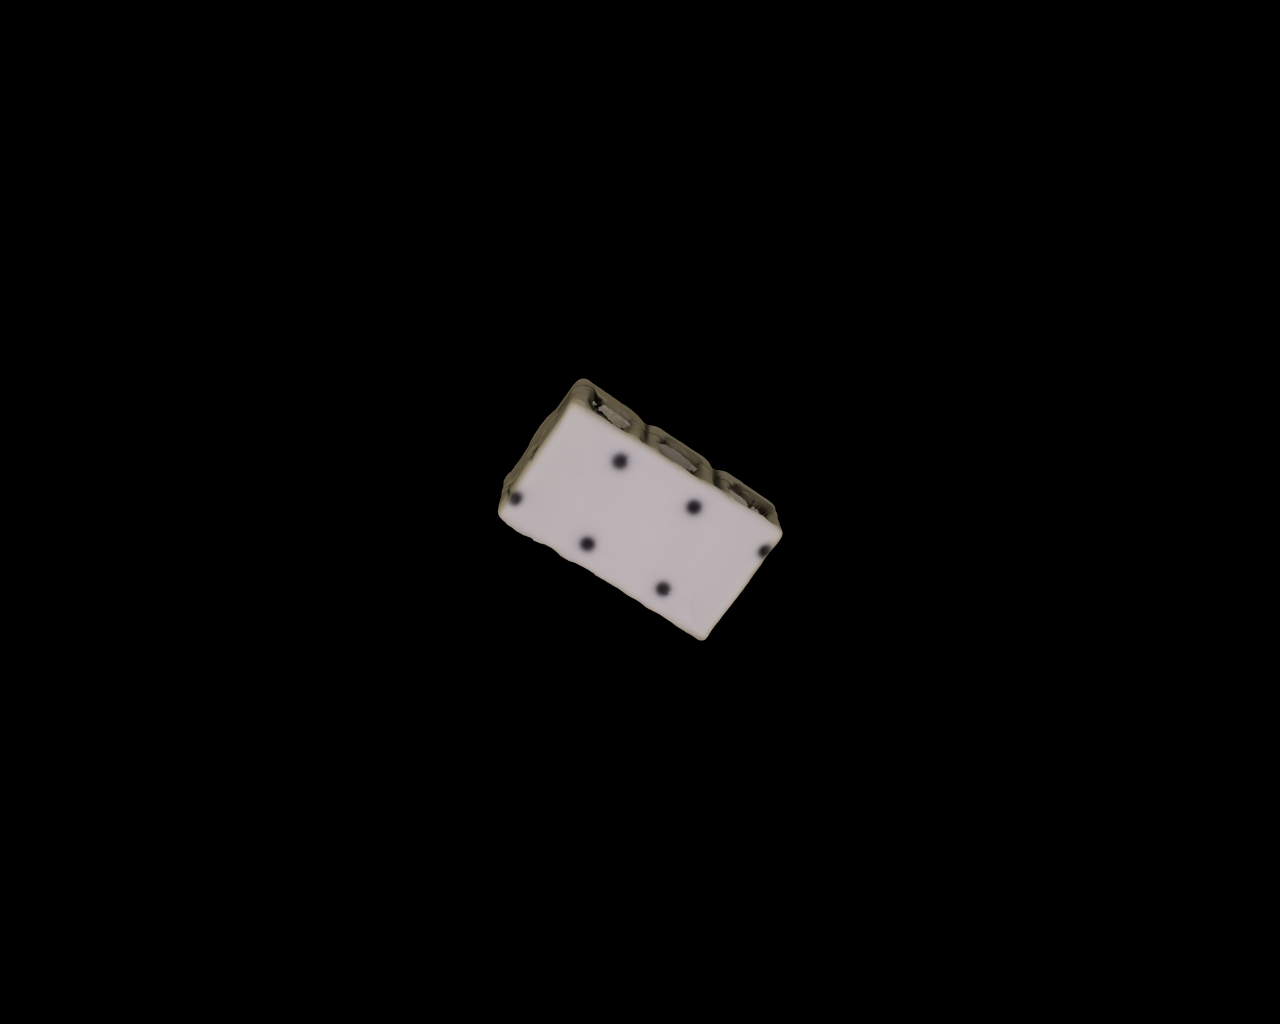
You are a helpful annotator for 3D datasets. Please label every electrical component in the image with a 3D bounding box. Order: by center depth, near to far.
[{"bbox_3d":[0.001,-0.003,0.650,0.150,0.089,0.062,33,16,-11],"label":"electrical component"}]
